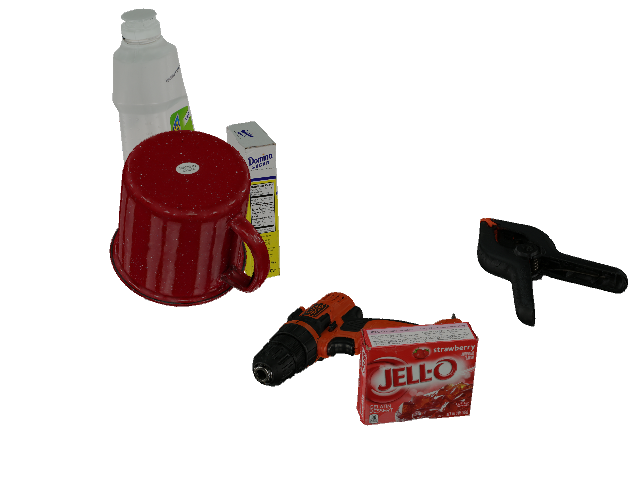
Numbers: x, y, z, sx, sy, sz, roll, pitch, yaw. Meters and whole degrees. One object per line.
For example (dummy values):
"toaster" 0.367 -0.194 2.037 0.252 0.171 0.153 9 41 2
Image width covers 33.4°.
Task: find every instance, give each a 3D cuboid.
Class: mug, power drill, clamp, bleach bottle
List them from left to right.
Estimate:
"bleach bottle" -0.135 -0.075 0.909 0.068 0.251 0.102 0 31 6
"mug" -0.081 -0.011 0.694 0.117 0.082 0.093 37 51 20
"power drill" 0.042 0.113 1.118 0.188 0.057 0.184 10 25 26
"clamp" 0.221 0.022 1.068 0.120 0.039 0.171 -8 33 -15

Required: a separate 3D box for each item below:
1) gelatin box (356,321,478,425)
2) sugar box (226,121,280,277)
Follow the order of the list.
"gelatin box" 0.074 0.103 0.829 0.089 0.073 0.030 -3 29 -9
"sugar box" -0.083 -0.049 1.317 0.048 0.176 0.093 -11 26 -16
